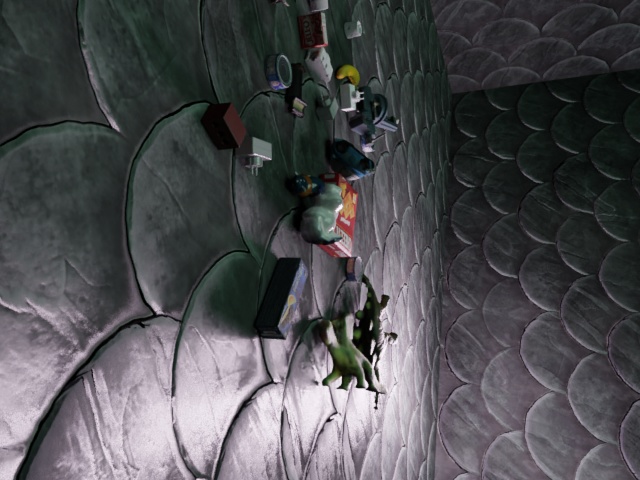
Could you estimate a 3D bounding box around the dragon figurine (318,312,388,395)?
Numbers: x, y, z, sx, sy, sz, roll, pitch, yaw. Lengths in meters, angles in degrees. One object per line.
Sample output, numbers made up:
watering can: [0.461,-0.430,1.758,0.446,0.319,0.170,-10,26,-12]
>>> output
dragon figurine: [0.104,0.337,1.567,0.121,0.247,0.405,-14,-25,27]

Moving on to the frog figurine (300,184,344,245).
frog figurine: [0.004,-0.070,1.382,0.122,0.159,0.138,-3,3,41]
